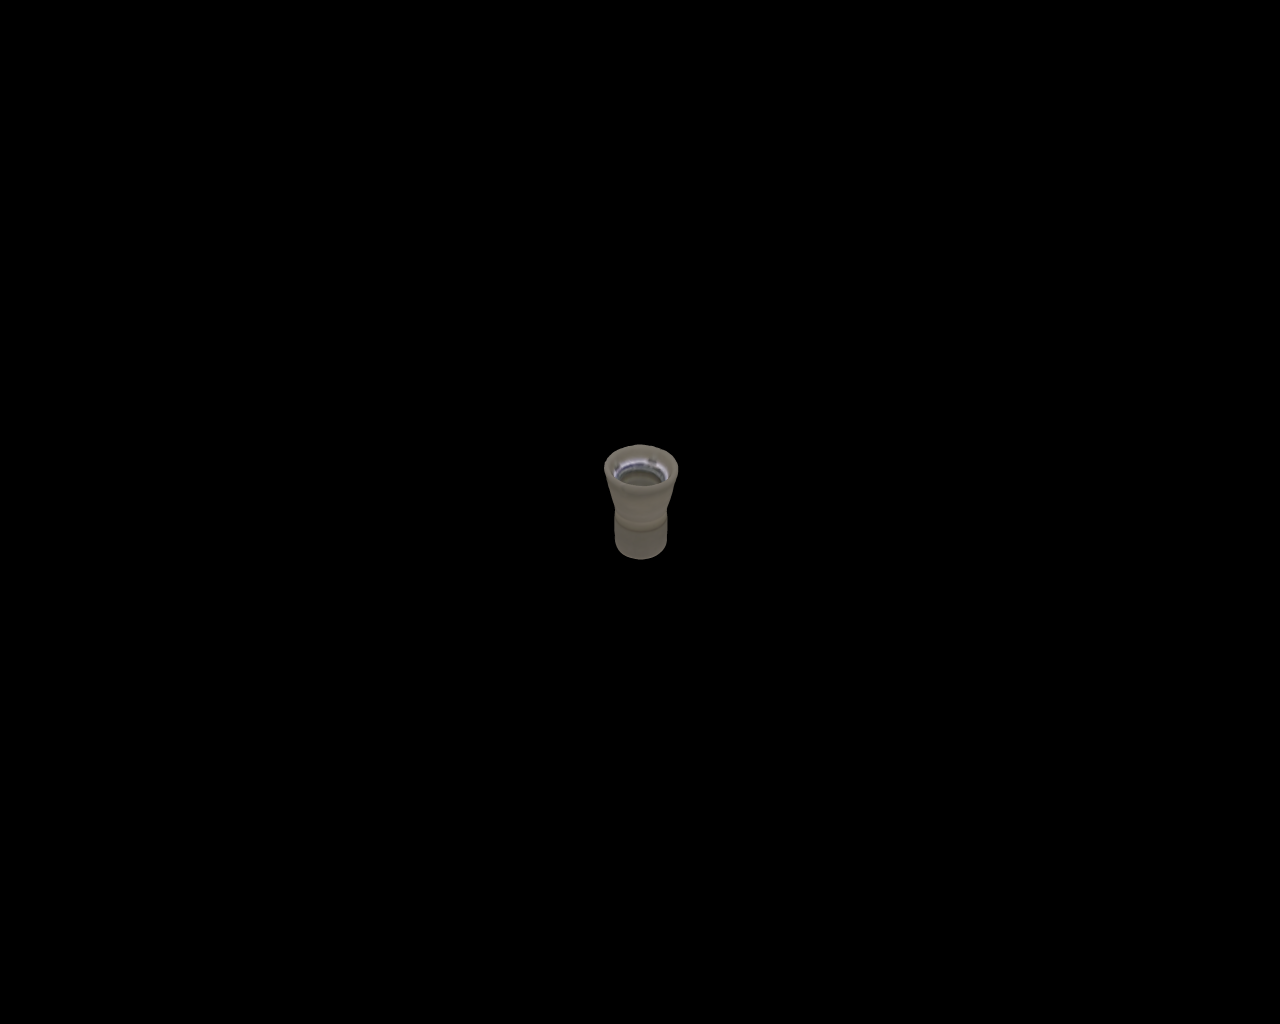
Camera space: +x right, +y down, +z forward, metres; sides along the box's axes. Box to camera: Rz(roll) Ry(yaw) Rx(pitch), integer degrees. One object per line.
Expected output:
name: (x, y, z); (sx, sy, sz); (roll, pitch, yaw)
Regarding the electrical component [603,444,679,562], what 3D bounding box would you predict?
electrical component: (0.001, -0.003, 0.650); (0.044, 0.065, 0.044); (0, 39, 0)
